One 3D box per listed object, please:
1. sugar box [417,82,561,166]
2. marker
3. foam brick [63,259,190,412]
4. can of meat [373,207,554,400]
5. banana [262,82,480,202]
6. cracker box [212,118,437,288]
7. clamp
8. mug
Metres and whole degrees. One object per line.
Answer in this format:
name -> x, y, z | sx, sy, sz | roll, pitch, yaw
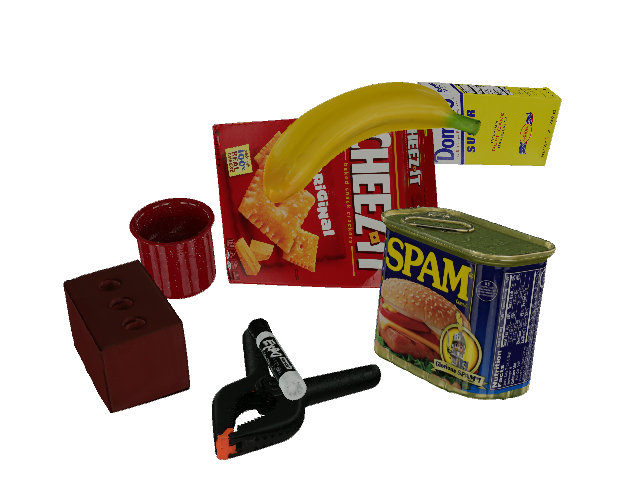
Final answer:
sugar box -> 0.196, -0.139, 1.290 | 0.176, 0.093, 0.048 | -2, 28, -20
marker -> -0.037, 0.095, 0.877 | 0.020, 0.020, 0.121 | 0, 20, -18
foam brick -> -0.120, 0.058, 0.659 | 0.052, 0.051, 0.078 | -17, 37, -24
can of meat -> 0.076, 0.034, 0.599 | 0.057, 0.084, 0.102 | -7, 19, -36
banana -> 0.026, -0.079, 0.765 | 0.197, 0.037, 0.070 | -22, 42, -32
cracker box -> 0.003, -0.038, 1.029 | 0.214, 0.164, 0.072 | 0, 9, 34
clamp -> -0.039, 0.160, 1.094 | 0.165, 0.036, 0.209 | 12, 27, 16
mug -> -0.169, 0.007, 1.194 | 0.117, 0.081, 0.093 | 25, 44, 34
